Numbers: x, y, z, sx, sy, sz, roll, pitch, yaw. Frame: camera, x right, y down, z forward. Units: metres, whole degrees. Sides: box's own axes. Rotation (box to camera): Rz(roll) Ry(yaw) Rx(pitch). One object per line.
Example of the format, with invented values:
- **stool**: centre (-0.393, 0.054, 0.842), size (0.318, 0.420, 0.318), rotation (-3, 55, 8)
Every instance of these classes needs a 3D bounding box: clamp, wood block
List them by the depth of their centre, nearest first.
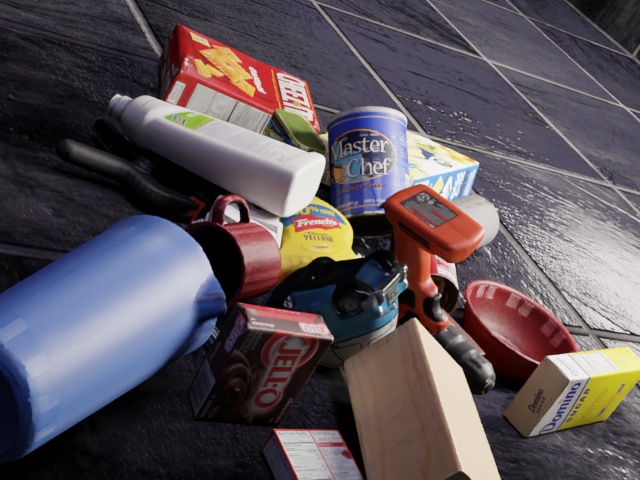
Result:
- **wood block**: centre (0.093, 0.180, 0.969), size (0.090, 0.090, 0.206), rotation (48, 16, -30)
- **clamp**: centre (-0.211, -0.074, 1.190), size (0.171, 0.039, 0.120), rotation (34, 27, 8)
- **clamp**: centre (-0.126, -0.093, 1.280), size (0.210, 0.036, 0.164), rotation (31, 47, 10)

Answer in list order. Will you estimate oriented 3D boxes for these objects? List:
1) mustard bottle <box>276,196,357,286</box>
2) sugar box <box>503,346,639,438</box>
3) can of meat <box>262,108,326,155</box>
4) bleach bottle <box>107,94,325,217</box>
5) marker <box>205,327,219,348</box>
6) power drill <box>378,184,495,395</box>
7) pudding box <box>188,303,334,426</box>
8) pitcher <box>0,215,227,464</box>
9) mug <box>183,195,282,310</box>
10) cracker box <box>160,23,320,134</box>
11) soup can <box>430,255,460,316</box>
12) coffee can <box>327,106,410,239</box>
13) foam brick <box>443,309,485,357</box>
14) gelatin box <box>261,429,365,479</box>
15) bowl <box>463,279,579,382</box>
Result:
- **mustard bottle**: centre (-0.008, 0.001, 1.242), size (0.096, 0.058, 0.191), rotation (3, 30, -8)
- **sugar box**: centre (0.294, 0.172, 1.218), size (0.175, 0.093, 0.048), rotation (-2, 41, -47)
- **can of meat**: centre (-0.043, -0.110, 1.377), size (0.057, 0.084, 0.102), rotation (10, 32, -35)
- **bleach bottle**: centre (-0.126, -0.108, 1.219), size (0.251, 0.068, 0.102), rotation (25, 23, 14)
- **marker**: centre (-0.099, 0.099, 1.022), size (0.020, 0.020, 0.121), rotation (-2, 40, -47)
- **power drill**: centre (0.116, 0.051, 1.084), size (0.057, 0.188, 0.185), rotation (-28, 51, -31)
- **pudding box**: centre (-0.054, 0.111, 0.939), size (0.089, 0.114, 0.039), rotation (12, 34, -33)
- **pitcher**: centre (-0.203, 0.075, 0.853), size (0.145, 0.149, 0.242), rotation (49, 31, 4)
- **mug**: centre (-0.092, 0.012, 1.083), size (0.093, 0.117, 0.081), rotation (5, 8, 29)
- **cracker box**: centre (-0.114, -0.205, 1.485), size (0.213, 0.072, 0.164), rotation (21, 28, -20)
- **soup can**: centre (0.132, 0.046, 1.301), size (0.068, 0.069, 0.102), rotation (25, 26, -12)
- **coffee can**: centre (0.062, -0.083, 1.337), size (0.102, 0.103, 0.140), rotation (10, 69, -36)
- **foam brick**: centre (0.133, 0.121, 1.189), size (0.052, 0.051, 0.078), rotation (0, 40, -49)
- **gelatin box**: centre (-0.002, 0.205, 0.923), size (0.073, 0.030, 0.089), rotation (7, 37, -37)
- **bowl**: centre (0.231, 0.120, 1.287), size (0.162, 0.055, 0.162), rotation (24, 27, -13)
